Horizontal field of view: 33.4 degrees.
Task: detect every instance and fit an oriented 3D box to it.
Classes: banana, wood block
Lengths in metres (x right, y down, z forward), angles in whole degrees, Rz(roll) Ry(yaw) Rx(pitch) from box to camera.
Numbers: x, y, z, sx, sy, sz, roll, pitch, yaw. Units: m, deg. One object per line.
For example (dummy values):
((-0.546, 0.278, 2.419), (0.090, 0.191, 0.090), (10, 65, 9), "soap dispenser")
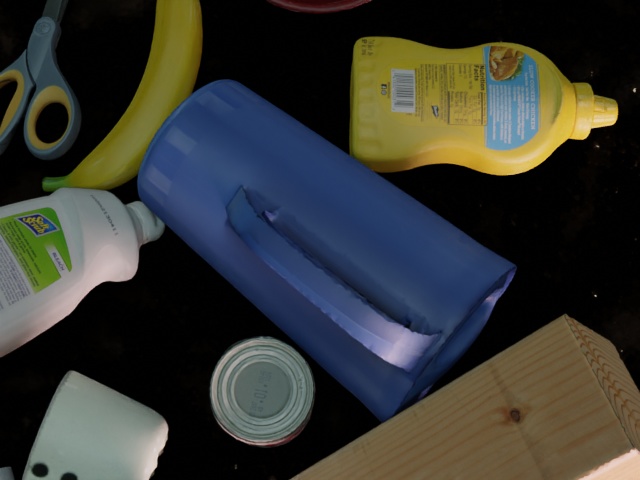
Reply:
((-0.128, -0.110, 0.781), (0.069, 0.037, 0.197), (28, 80, 4), "banana")
((0.094, 0.143, 0.645), (0.206, 0.090, 0.091), (-35, 57, 20), "wood block")

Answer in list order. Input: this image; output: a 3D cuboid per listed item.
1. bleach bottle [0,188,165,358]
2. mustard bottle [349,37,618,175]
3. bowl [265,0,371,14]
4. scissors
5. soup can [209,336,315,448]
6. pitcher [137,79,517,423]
((-0.206, 0.031, 0.691), (0.250, 0.068, 0.102), (-24, 78, -38), "bleach bottle")
((0.118, -0.095, 0.770), (0.191, 0.058, 0.096), (2, 73, 0), "mustard bottle")
((-0.004, -0.241, 0.794), (0.162, 0.055, 0.162), (0, 86, -2), "bowl")
((-0.191, -0.141, 0.790), (0.096, 0.016, 0.201), (25, 78, 19), "scissors")
((-0.037, 0.102, 0.707), (0.068, 0.102, 0.068), (0, 78, -1), "soup can")
((-0.005, 0.001, 0.700), (0.243, 0.149, 0.144), (38, 57, 14), "pitcher")
